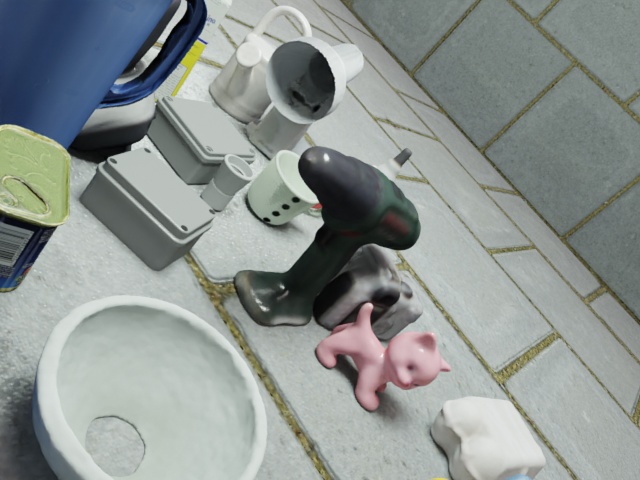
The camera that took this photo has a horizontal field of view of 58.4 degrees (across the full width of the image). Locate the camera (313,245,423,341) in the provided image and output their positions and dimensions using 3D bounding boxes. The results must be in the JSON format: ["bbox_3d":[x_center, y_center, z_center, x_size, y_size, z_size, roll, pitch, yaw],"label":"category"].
[{"bbox_3d":[0.057,0.046,0.754,0.144,0.100,0.136,20,34,-41],"label":"camera"}]

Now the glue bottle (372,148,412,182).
[{"bbox_3d":[0.080,-0.081,0.899,0.078,0.173,0.037,50,26,13],"label":"glue bottle"}]

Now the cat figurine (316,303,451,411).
[{"bbox_3d":[0.080,0.126,0.645,0.128,0.117,0.067,45,25,2],"label":"cat figurine"}]

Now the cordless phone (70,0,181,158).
[{"bbox_3d":[-0.209,-0.189,0.620,0.094,0.184,0.147,20,34,-41],"label":"cordless phone"}]

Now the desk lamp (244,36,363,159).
[{"bbox_3d":[-0.025,-0.226,0.918,0.118,0.213,0.203,45,25,2],"label":"desk lamp"}]

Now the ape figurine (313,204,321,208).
[{"bbox_3d":[-0.002,-0.090,0.886,0.076,0.092,0.078,43,25,-2],"label":"ape figurine"}]

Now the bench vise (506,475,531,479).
[{"bbox_3d":[0.069,0.202,0.392,0.121,0.219,0.208,48,25,8],"label":"bench vise"}]

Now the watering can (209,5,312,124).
[{"bbox_3d":[-0.091,-0.293,0.946,0.101,0.193,0.173,35,27,-19],"label":"watering can"}]

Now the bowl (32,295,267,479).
[{"bbox_3d":[-0.123,0.124,0.397,0.168,0.074,0.167,34,27,-20],"label":"bowl"}]

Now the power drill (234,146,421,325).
[{"bbox_3d":[0.006,0.002,0.618,0.230,0.208,0.075,8,42,-51],"label":"power drill"}]

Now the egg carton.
[{"bbox_3d":[0.207,0.249,0.701,0.151,0.069,0.107,18,35,-43],"label":"egg carton"}]
